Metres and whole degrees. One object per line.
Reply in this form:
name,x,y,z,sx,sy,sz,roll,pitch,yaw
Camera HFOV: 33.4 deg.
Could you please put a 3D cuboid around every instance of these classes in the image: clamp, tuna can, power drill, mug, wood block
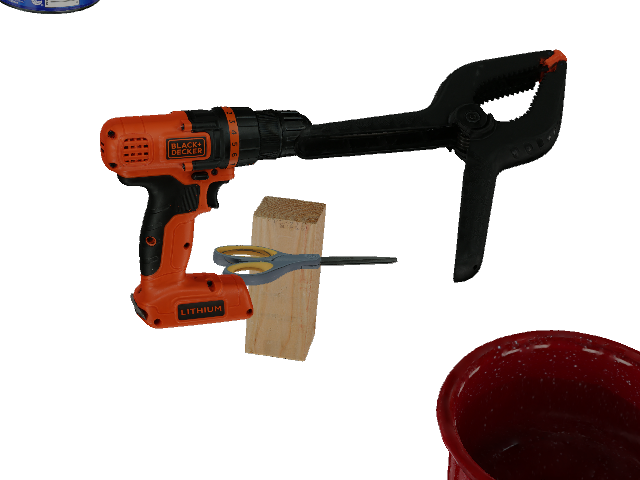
clamp,0.109,-0.067,0.755,0.209,0.165,0.036,-31,-30,-21
tuna can,-0.203,-0.201,0.793,0.086,0.034,0.086,6,36,-4
power drill,-0.095,-0.023,0.924,0.184,0.188,0.057,-5,19,-18
mug,0.100,0.095,0.393,0.117,0.081,0.093,4,36,9
wood block,-0.050,0.052,1.498,0.090,0.206,0.090,8,22,6

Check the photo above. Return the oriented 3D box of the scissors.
scissors,-0.020,0.029,1.153,0.202,0.016,0.096,5,22,5
